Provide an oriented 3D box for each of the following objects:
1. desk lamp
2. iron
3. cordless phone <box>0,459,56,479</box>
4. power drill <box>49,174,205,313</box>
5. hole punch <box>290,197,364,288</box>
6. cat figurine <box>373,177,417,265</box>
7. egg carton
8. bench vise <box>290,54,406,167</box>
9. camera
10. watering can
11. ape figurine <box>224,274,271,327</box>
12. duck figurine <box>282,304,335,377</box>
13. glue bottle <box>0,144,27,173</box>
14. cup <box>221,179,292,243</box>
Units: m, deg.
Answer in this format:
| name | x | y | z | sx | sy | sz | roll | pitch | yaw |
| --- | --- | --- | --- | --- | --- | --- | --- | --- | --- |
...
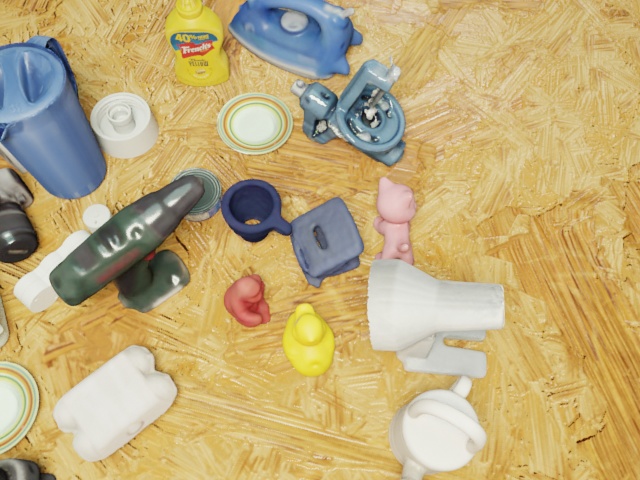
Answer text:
| name | x | y | z | sx | sy | sz | roll | pitch | yaw |
| --- | --- | --- | --- | --- | --- | --- | --- | --- | --- |
| desk lamp | 0.154 | 0.107 | 0.781 | 0.203 | 0.213 | 0.118 | 6 | 66 | 0 |
| iron | -0.053 | -0.394 | 1.032 | 0.258 | 0.141 | 0.119 | 18 | 66 | 5 |
| cordless phone | -0.388 | 0.331 | 0.667 | 0.094 | 0.185 | 0.147 | -9 | 67 | -7 |
| power drill | -0.248 | 0.020 | 0.800 | 0.230 | 0.208 | 0.075 | -37 | 73 | -17 |
| hole punch | 0.008 | 0.003 | 0.887 | 0.101 | 0.091 | 0.108 | -19 | 68 | -11 |
| cat figurine | 0.121 | -0.031 | 0.894 | 0.067 | 0.118 | 0.128 | -3 | 66 | -4 |
| egg carton | -0.278 | 0.223 | 0.784 | 0.150 | 0.069 | 0.107 | -39 | 73 | -18 |
| bench vise | 0.047 | -0.212 | 0.914 | 0.207 | 0.220 | 0.121 | 9 | 66 | 1 |
| camera | -0.504 | -0.029 | 0.866 | 0.143 | 0.101 | 0.136 | -32 | 71 | -16 |
| watering can | 0.150 | 0.250 | 0.728 | 0.101 | 0.194 | 0.173 | 11 | 66 | 2 |
| ape figurine | -0.106 | 0.083 | 0.844 | 0.076 | 0.092 | 0.078 | 19 | 66 | 5 |
| duck figurine | -0.015 | 0.141 | 0.827 | 0.077 | 0.086 | 0.104 | -10 | 67 | -7 |
| glue bottle | -0.506 | -0.174 | 0.891 | 0.078 | 0.173 | 0.037 | 38 | 70 | 13 |
| cup | -0.093 | -0.029 | 0.893 | 0.117 | 0.095 | 0.092 | 30 | 68 | 10 |
